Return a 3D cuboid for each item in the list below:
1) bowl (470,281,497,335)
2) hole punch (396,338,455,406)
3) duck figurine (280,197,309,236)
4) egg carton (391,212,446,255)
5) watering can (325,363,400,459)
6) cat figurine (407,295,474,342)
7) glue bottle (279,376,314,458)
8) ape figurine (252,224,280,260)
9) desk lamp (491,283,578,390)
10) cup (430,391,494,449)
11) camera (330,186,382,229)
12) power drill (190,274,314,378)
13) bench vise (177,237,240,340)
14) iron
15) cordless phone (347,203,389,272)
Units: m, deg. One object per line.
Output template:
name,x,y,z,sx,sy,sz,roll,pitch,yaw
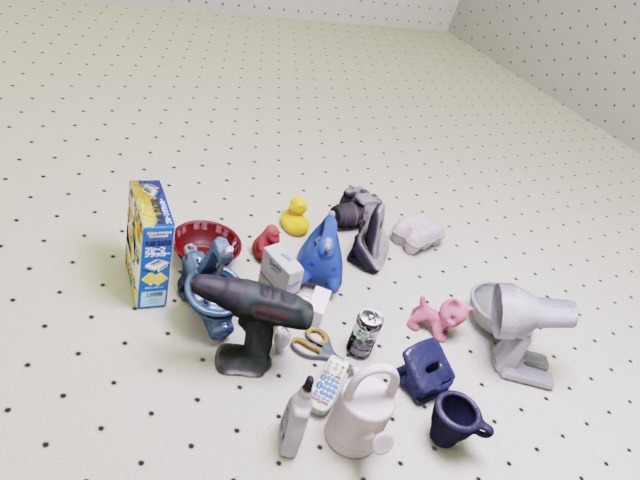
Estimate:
bowl,0.432,0.181,1.386,0.167,0.075,0.167,12,36,-8
hole punch,0.220,0.266,1.170,0.109,0.091,0.100,-15,47,-37
duck figurine,-0.059,-0.069,1.499,0.078,0.086,0.104,2,39,-21
egg carton,0.272,-0.020,1.588,0.151,0.069,0.107,-20,50,-40
watering can,0.083,0.290,0.994,0.101,0.194,0.172,-13,45,-35
cat figurine,0.279,0.165,1.305,0.127,0.118,0.067,22,36,6
glue bottle,-0.035,0.288,0.964,0.037,0.173,0.078,11,36,-9
ape figurine,-0.121,0.005,1.371,0.076,0.092,0.078,33,39,21
desk lamp,0.449,0.200,1.249,0.203,0.213,0.118,15,36,-4
cup,0.256,0.351,1.071,0.117,0.095,0.092,26,37,12
camera,0.092,-0.088,1.575,0.137,0.101,0.142,-8,43,-31
power drill,-0.135,0.158,1.063,0.230,0.208,0.075,7,37,-14
bench vise,-0.229,0.065,1.136,0.207,0.220,0.122,36,40,24
iron,0.013,0.005,1.384,0.118,0.141,0.258,14,36,-5
cordless phone,0.144,-0.026,1.443,0.094,0.185,0.148,21,36,5
